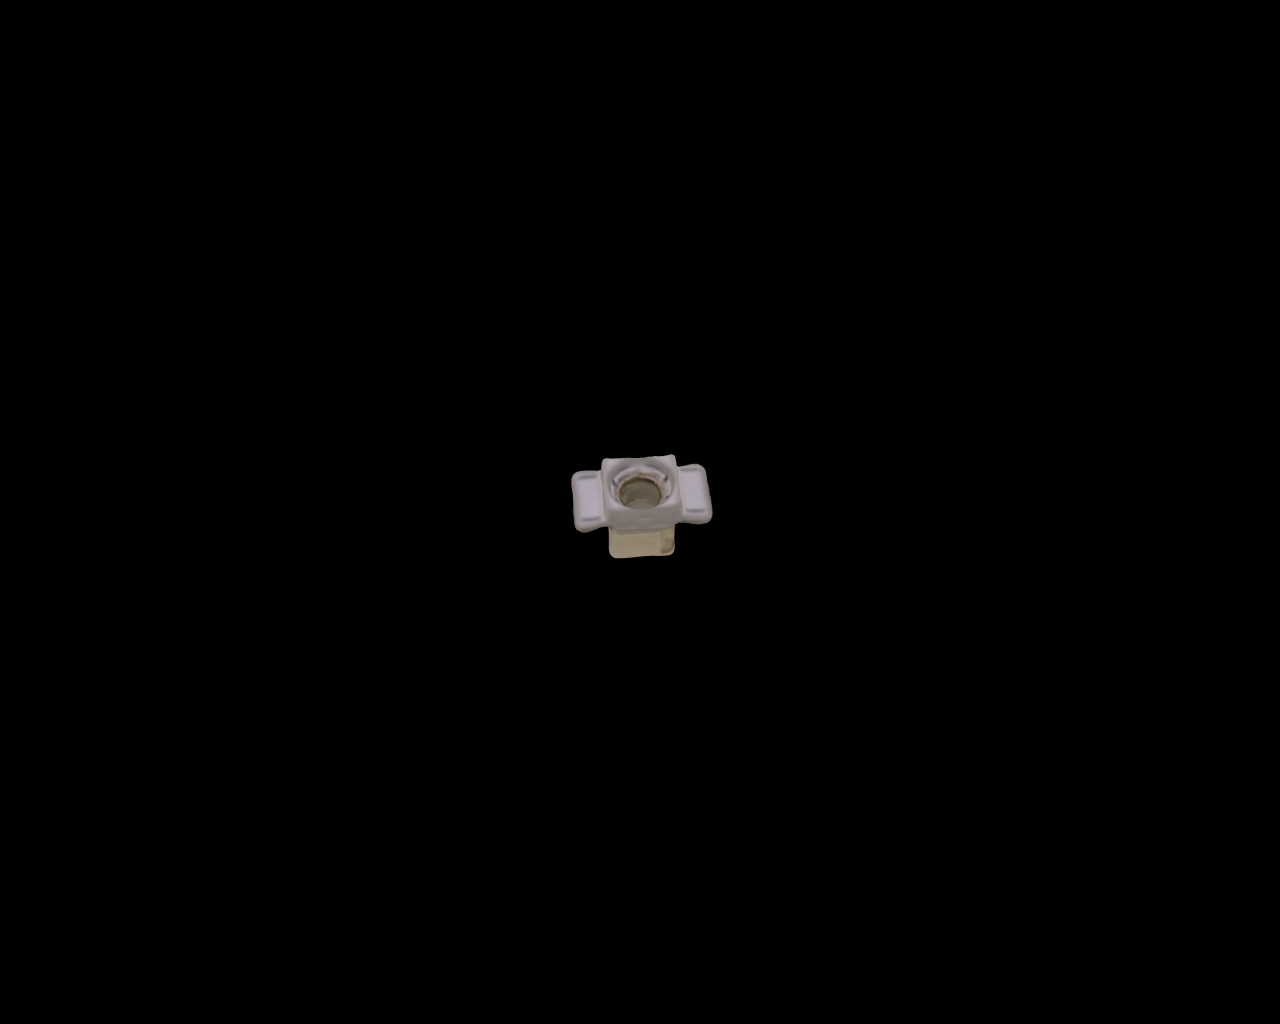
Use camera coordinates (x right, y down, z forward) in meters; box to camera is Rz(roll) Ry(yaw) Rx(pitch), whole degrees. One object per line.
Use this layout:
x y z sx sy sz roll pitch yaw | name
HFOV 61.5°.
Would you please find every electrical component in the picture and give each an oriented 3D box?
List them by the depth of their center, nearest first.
0.001 -0.003 0.650 0.081 0.042 0.063 -3 -34 -2 | electrical component
